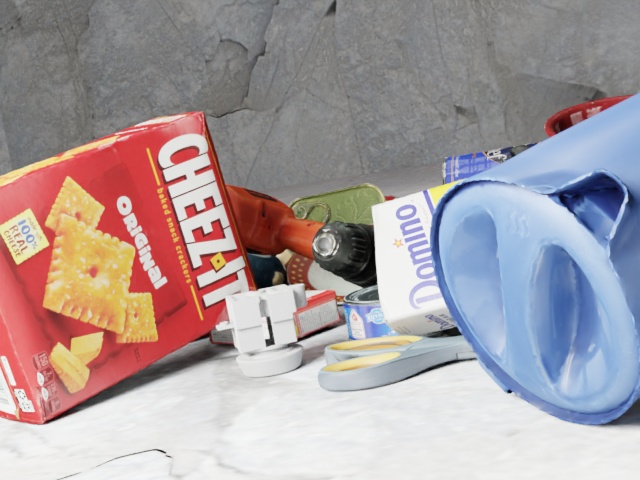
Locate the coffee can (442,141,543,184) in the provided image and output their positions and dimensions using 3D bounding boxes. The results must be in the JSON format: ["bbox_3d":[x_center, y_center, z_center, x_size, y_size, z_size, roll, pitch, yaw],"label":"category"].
[{"bbox_3d":[0.218,-0.056,1.212,0.140,0.103,0.102,-9,6,16],"label":"coffee can"}]

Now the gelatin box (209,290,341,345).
[{"bbox_3d":[-0.039,0.065,0.879,0.089,0.030,0.073,-5,9,46],"label":"gelatin box"}]

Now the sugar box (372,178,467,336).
[{"bbox_3d":[0.124,0.000,0.716,0.176,0.093,0.048,-15,-30,20],"label":"sugar box"}]

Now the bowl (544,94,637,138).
[{"bbox_3d":[0.254,-0.067,0.813,0.162,0.055,0.162,-7,20,2],"label":"bowl"}]

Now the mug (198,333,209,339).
[{"bbox_3d":[-0.126,0.046,0.947,0.117,0.081,0.093,-10,6,8],"label":"mug"}]

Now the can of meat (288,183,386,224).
[{"bbox_3d":[0.015,-0.023,1.114,0.102,0.057,0.084,-13,3,-3],"label":"can of meat"}]

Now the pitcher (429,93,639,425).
[{"bbox_3d":[0.184,-0.014,0.567,0.242,0.145,0.149,-29,18,-27],"label":"pitcher"}]

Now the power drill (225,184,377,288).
[{"bbox_3d":[-0.006,0.001,0.911,0.188,0.057,0.184,18,-1,32],"label":"power drill"}]

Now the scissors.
[{"bbox_3d":[0.085,0.072,0.670,0.202,0.016,0.096,-7,9,31],"label":"scissors"}]

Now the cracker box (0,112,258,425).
[{"bbox_3d":[-0.157,0.013,0.781,0.072,0.164,0.213,-1,20,47],"label":"cracker box"}]

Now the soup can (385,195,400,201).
[{"bbox_3d":[0.057,-0.010,1.218,0.069,0.068,0.102,-6,8,37],"label":"soup can"}]

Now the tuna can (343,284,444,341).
[{"bbox_3d":[0.061,0.053,0.803,0.086,0.034,0.086,-10,6,1],"label":"tuna can"}]

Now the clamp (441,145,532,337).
[{"bbox_3d":[0.187,0.016,0.727,0.210,0.036,0.164,16,66,40],"label":"clamp"}]
